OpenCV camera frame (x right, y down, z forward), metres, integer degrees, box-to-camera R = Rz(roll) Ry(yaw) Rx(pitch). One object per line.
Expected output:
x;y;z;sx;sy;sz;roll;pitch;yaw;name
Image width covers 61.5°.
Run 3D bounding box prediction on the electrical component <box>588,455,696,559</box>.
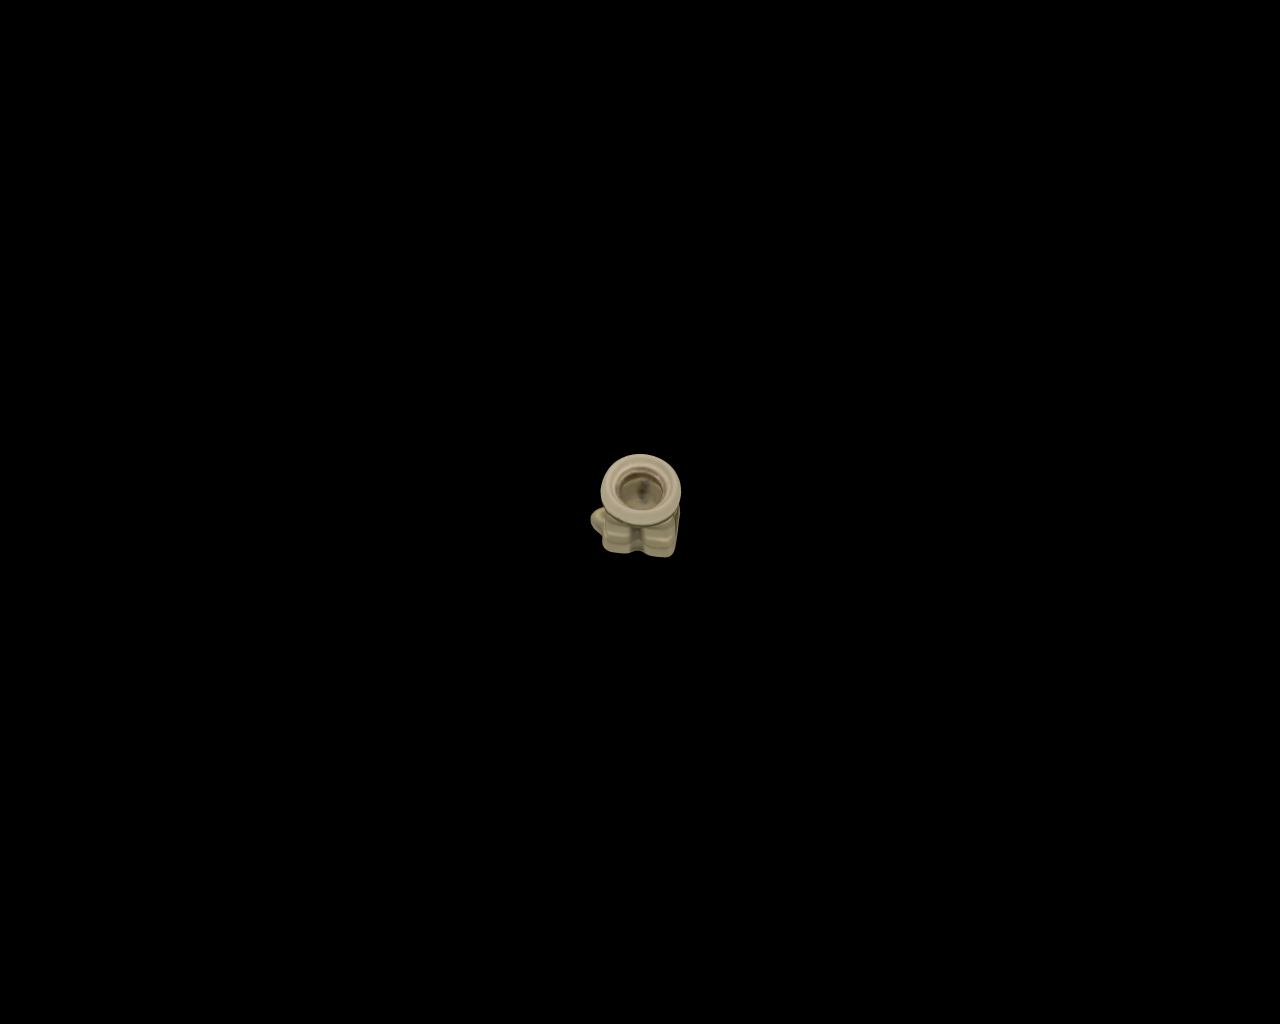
0.001;-0.003;0.650;0.066;0.048;0.055;5;-31;3;electrical component
